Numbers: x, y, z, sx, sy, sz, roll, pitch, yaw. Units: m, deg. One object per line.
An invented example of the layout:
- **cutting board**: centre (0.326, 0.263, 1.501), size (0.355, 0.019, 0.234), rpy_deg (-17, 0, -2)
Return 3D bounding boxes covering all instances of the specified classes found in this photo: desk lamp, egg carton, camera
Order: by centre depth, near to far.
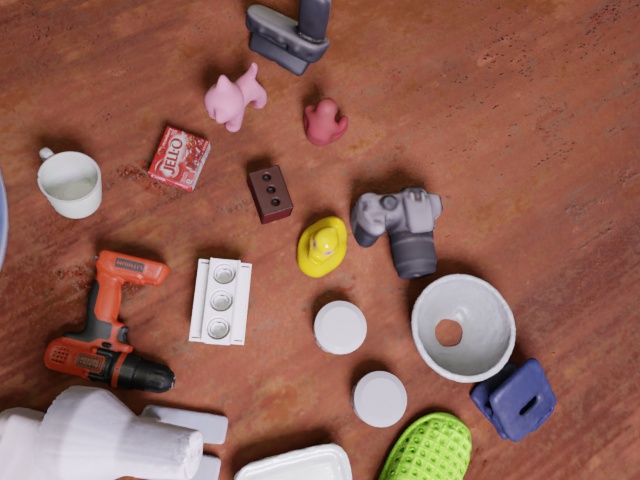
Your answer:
- **desk lamp**: centre (-0.223, 0.256, 0.724), size (0.203, 0.213, 0.118), rpy_deg (9, 73, -7)
- **egg carton**: centre (-0.372, 0.289, 0.766), size (0.150, 0.069, 0.107), rpy_deg (16, 72, -5)
- **camera**: centre (0.132, -0.009, 0.918), size (0.143, 0.100, 0.137), rpy_deg (-5, 75, -11)

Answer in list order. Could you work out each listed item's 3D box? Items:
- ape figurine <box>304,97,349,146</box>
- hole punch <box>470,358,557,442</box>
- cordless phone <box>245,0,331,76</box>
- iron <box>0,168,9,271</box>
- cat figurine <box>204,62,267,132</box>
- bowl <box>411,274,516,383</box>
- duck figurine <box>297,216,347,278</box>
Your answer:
- **ape figurine**: centre (0.009, -0.204, 0.957), size (0.078, 0.092, 0.076), rpy_deg (36, 72, 2)
- **hole punch**: centre (0.308, 0.245, 0.880), size (0.109, 0.091, 0.101), rpy_deg (-37, 83, -17)
- **cordless phone**: centre (-0.048, -0.374, 0.946), size (0.147, 0.185, 0.094), rpy_deg (24, 72, -2)
- **iron**: centre (-0.519, -0.062, 0.803), size (0.119, 0.141, 0.258), rpy_deg (-20, 78, -14)
- **cat figurine**: centre (-0.140, -0.235, 0.927), size (0.067, 0.117, 0.128), rpy_deg (38, 72, 3)
- **bowl**: centre (0.214, 0.141, 0.903), size (0.167, 0.074, 0.167), rpy_deg (3, 74, -9)
- **duck figurine**: centre (0.008, 0.003, 0.901), size (0.077, 0.086, 0.105), rpy_deg (31, 72, 0)
